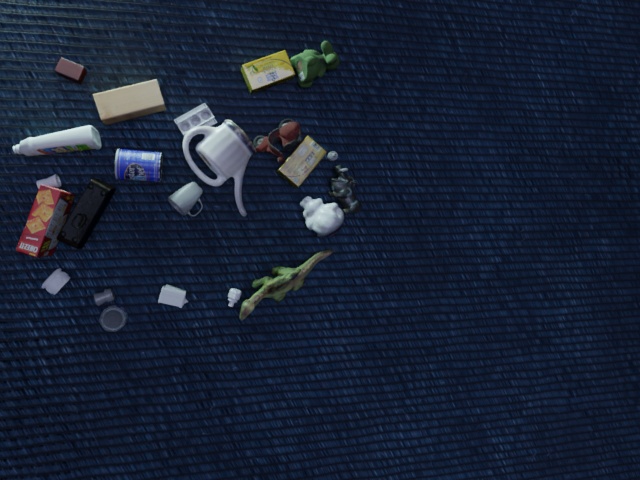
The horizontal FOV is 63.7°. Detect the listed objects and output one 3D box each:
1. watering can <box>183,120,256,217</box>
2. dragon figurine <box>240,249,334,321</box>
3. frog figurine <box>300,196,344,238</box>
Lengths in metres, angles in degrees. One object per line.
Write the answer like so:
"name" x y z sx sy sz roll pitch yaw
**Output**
"watering can" -0.313 -0.266 1.790 0.226 0.104 0.343 -45 111 -11
"dragon figurine" -0.107 0.137 1.758 0.412 0.242 0.122 -35 94 -9
"frog figurine" 0.006 -0.093 1.850 0.137 0.124 0.157 -31 109 7
